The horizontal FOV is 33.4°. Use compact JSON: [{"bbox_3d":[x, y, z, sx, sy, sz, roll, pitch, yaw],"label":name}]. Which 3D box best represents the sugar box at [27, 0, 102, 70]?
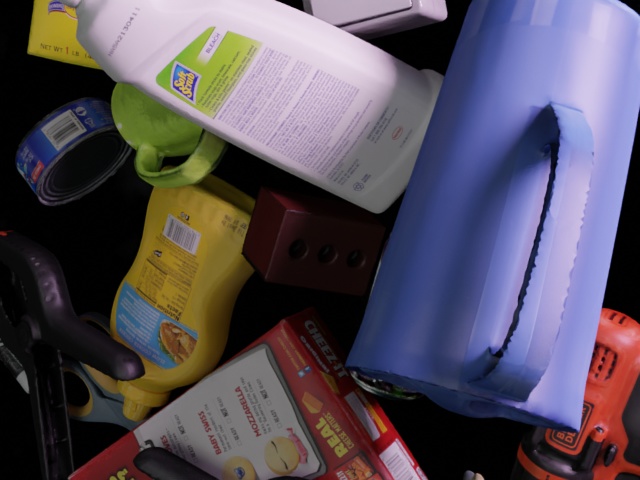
[{"bbox_3d":[-0.157,-0.215,0.783,0.093,0.048,0.176,14,103,23],"label":"sugar box"}]

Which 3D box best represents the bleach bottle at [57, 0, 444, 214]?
[{"bbox_3d":[-0.043,-0.110,0.652,0.250,0.068,0.103,26,112,-24],"label":"bleach bottle"}]

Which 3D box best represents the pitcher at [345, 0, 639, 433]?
[{"bbox_3d":[0.111,-0.020,0.601,0.149,0.144,0.243,9,79,41],"label":"pitcher"}]

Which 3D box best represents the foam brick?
[{"bbox_3d":[-0.005,0.001,0.714,0.051,0.078,0.053,42,119,58],"label":"foam brick"}]

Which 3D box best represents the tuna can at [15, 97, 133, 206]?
[{"bbox_3d":[-0.181,-0.066,0.789,0.086,0.086,0.034,-45,76,22],"label":"tuna can"}]

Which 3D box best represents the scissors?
[{"bbox_3d":[-0.152,0.153,0.839,0.096,0.016,0.202,-32,82,22],"label":"scissors"}]

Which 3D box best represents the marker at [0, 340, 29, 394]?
[{"bbox_3d":[-0.270,0.076,0.882,0.121,0.020,0.020,48,112,12],"label":"marker"}]

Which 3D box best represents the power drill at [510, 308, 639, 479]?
[{"bbox_3d":[0.213,0.155,0.651,0.188,0.057,0.184,23,113,19],"label":"power drill"}]

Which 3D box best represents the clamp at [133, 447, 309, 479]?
[{"bbox_3d":[-0.046,0.204,0.699,0.172,0.039,0.120,5,100,19],"label":"clamp"}]

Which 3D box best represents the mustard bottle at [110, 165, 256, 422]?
[{"bbox_3d":[-0.106,0.049,0.782,0.096,0.058,0.192,31,108,27],"label":"mustard bottle"}]

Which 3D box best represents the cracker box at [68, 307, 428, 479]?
[{"bbox_3d":[-0.048,0.174,0.757,0.214,0.072,0.164,-37,82,20],"label":"cracker box"}]

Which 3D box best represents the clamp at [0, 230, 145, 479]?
[{"bbox_3d":[-0.205,0.068,0.814,0.165,0.036,0.210,-47,62,39],"label":"clamp"}]
